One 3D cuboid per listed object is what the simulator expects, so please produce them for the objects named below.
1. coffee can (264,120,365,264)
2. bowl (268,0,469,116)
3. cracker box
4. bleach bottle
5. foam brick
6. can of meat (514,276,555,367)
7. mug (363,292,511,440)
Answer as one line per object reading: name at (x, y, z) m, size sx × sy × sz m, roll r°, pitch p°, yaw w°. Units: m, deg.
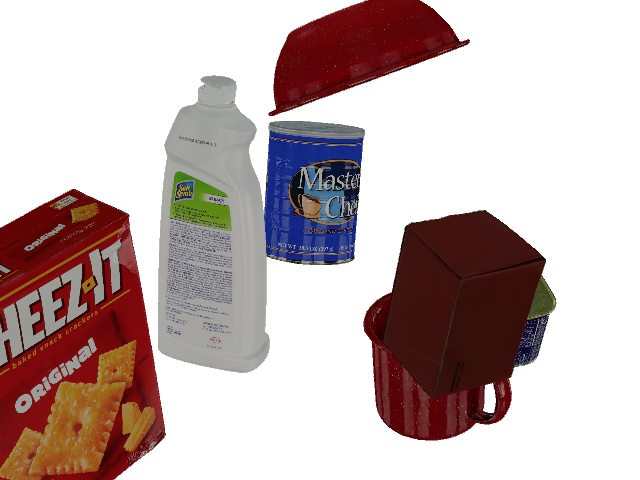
coffee can at (-0.009, -0.053, 1.145) m, size 0.103 × 0.140 × 0.103 m, roll 4°, pitch 11°, yaw -1°
bowl at (0.028, -0.146, 0.807) m, size 0.162 × 0.055 × 0.162 m, roll -20°, pitch 7°, yaw 2°
cracker box at (-0.198, 0.096, 0.762) m, size 0.072 × 0.214 × 0.163 m, roll 21°, pitch 39°, yaw 32°
bleach bottle at (-0.087, -0.015, 0.919) m, size 0.102 × 0.251 × 0.068 m, roll 10°, pitch 23°, yaw 11°
foam brick at (0.071, 0.032, 0.542) m, size 0.052 × 0.078 × 0.051 m, roll -10°, pitch 38°, yaw -27°
can of meat at (0.184, 0.063, 1.056) m, size 0.057 × 0.102 × 0.084 m, roll -13°, pitch -41°, yaw -13°
mug at (0.089, 0.095, 0.776) m, size 0.117 × 0.081 × 0.093 m, roll 21°, pitch 39°, yaw 37°
